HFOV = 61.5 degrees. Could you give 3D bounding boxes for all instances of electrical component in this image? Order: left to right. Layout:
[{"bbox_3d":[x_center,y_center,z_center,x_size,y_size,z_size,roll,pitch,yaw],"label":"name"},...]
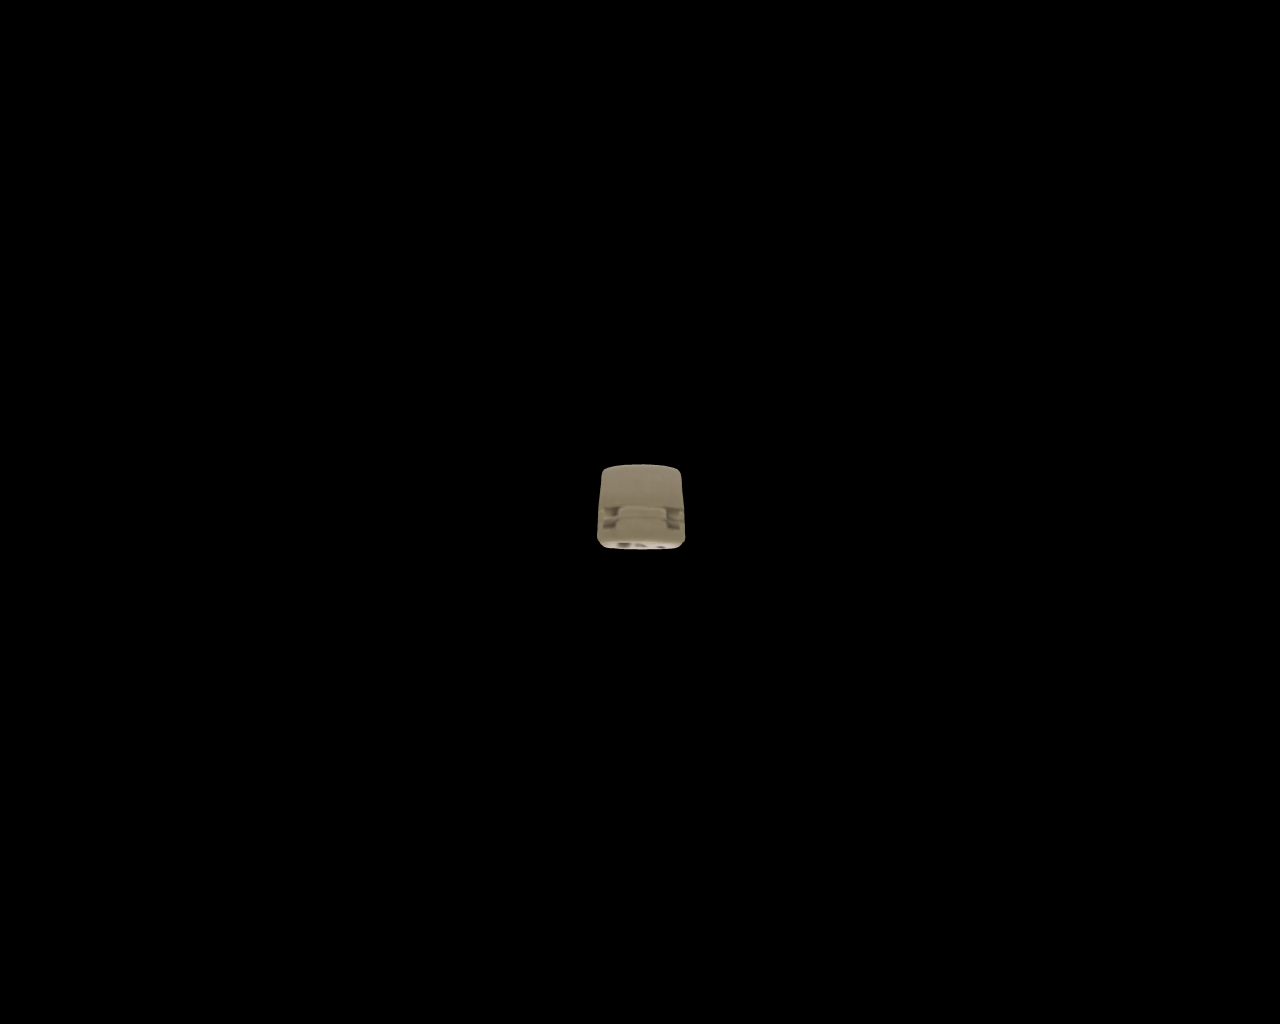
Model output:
[{"bbox_3d":[0.001,-0.003,0.650,0.055,0.047,0.055,0,-7,0],"label":"electrical component"}]
